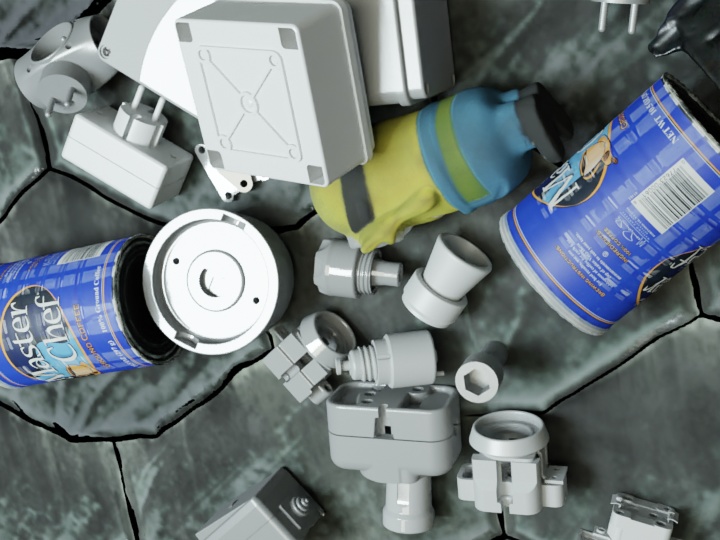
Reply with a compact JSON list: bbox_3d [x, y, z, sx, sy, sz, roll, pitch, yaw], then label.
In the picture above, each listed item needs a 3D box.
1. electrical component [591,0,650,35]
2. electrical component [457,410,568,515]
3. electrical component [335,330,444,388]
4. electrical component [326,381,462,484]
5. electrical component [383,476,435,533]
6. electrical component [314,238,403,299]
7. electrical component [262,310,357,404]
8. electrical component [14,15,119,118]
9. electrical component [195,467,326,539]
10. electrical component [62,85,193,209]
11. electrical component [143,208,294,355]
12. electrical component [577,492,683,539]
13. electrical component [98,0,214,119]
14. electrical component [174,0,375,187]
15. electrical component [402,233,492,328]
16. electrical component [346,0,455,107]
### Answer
[{"bbox_3d":[0.167,-0.189,0.678,0.077,0.043,0.079,8,108,17],"label":"electrical component"},{"bbox_3d":[0.110,0.139,0.784,0.078,0.058,0.057,0,108,19],"label":"electrical component"},{"bbox_3d":[0.021,0.067,0.790,0.078,0.040,0.040,-5,105,-7],"label":"electrical component"},{"bbox_3d":[0.026,0.121,0.809,0.095,0.054,0.059,1,105,19],"label":"electrical component"},{"bbox_3d":[0.038,0.174,0.829,0.040,0.040,0.046,3,100,18],"label":"electrical component"},{"bbox_3d":[0.000,0.000,0.790,0.062,0.043,0.043,7,107,16],"label":"electrical component"},{"bbox_3d":[-0.036,0.063,0.819,0.066,0.048,0.055,48,122,1],"label":"electrical component"},{"bbox_3d":[-0.221,-0.145,0.809,0.077,0.079,0.044,-22,134,23],"label":"electrical component"},{"bbox_3d":[-0.079,0.204,0.865,0.061,0.062,0.096,47,114,2],"label":"electrical component"},{"bbox_3d":[-0.170,-0.103,0.817,0.083,0.047,0.075,31,114,8],"label":"electrical component"},{"bbox_3d":[-0.102,0.007,0.814,0.108,0.060,0.108,1,94,16],"label":"electrical component"},{"bbox_3d":[0.199,0.199,0.778,0.081,0.042,0.063,14,106,15],"label":"electrical component"},{"bbox_3d":[-0.117,-0.176,0.773,0.109,0.056,0.108,32,113,8],"label":"electrical component"},{"bbox_3d":[-0.054,-0.117,0.693,0.109,0.056,0.108,12,126,36],"label":"electrical component"},{"bbox_3d":[0.061,0.008,0.770,0.045,0.045,0.055,36,114,7],"label":"electrical component"},{"bbox_3d":[0.022,-0.168,0.716,0.057,0.078,0.113,-2,104,23],"label":"electrical component"}]
